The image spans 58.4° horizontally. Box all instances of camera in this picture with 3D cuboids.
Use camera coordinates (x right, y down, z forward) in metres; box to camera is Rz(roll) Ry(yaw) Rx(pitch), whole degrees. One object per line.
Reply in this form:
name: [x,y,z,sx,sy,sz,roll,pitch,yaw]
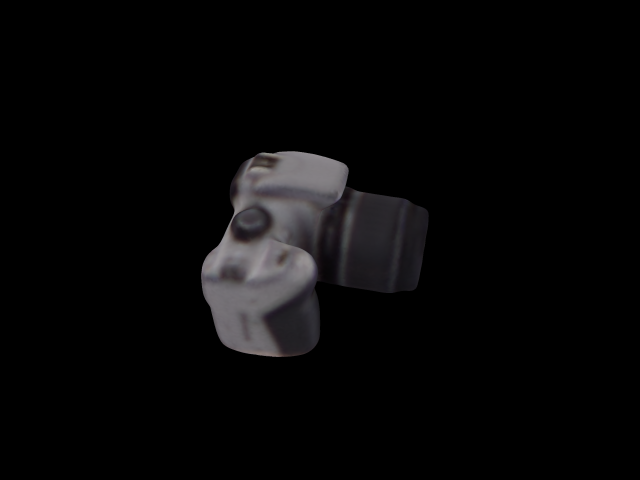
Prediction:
camera: [0.004,0.001,0.400,0.136,0.101,0.143,9,46,9]
